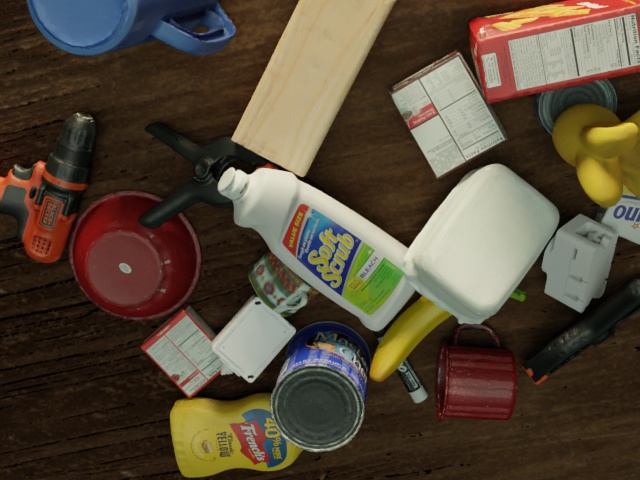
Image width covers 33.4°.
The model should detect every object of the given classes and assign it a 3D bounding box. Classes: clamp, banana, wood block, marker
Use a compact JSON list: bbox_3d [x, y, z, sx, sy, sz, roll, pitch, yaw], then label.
[{"bbox_3d":[0.312,0.090,1.179,0.210,0.164,0.036,-47,70,36],"label":"clamp"},{"bbox_3d":[0.132,0.087,1.209,0.198,0.070,0.037,-32,125,8],"label":"banana"},{"bbox_3d":[-0.129,-0.064,1.175,0.172,0.039,0.120,9,92,26],"label":"clamp"},{"bbox_3d":[-0.006,-0.184,1.137,0.090,0.090,0.206,27,106,-3],"label":"wood block"},{"bbox_3d":[0.089,0.138,1.253,0.020,0.020,0.121,-29,101,13],"label":"marker"}]

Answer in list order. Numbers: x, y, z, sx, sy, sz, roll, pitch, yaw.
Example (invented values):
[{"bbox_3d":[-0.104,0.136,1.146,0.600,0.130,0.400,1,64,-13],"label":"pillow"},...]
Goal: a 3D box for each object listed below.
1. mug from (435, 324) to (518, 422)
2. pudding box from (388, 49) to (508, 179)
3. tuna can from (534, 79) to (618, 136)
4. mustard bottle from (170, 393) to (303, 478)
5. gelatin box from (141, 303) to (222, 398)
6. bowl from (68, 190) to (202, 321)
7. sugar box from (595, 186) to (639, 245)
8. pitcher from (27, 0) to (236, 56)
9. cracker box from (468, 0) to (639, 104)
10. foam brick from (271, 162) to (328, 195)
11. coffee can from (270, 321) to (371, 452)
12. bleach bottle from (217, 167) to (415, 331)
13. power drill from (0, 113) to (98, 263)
[{"bbox_3d":[0.178,0.152,1.220,0.081,0.093,0.117,4,69,0],"label":"mug"},{"bbox_3d":[0.139,-0.137,1.162,0.090,0.039,0.113,-29,102,12],"label":"pudding box"},{"bbox_3d":[0.275,-0.146,1.147,0.086,0.033,0.086,2,106,6],"label":"tuna can"},{"bbox_3d":[-0.078,0.231,1.277,0.192,0.058,0.096,-6,106,7],"label":"mustard bottle"},{"bbox_3d":[-0.156,0.133,1.273,0.073,0.030,0.089,-41,98,13],"label":"gelatin box"},{"bbox_3d":[-0.221,0.026,1.238,0.162,0.055,0.162,2,106,5],"label":"bowl"},{"bbox_3d":[0.375,-0.078,1.149,0.093,0.048,0.176,20,105,1],"label":"sugar box"},{"bbox_3d":[-0.183,-0.247,1.059,0.149,0.242,0.145,-2,108,13],"label":"pitcher"},{"bbox_3d":[0.260,-0.204,1.065,0.214,0.164,0.072,-12,106,9],"label":"cracker box"},{"bbox_3d":[-0.038,-0.050,1.197,0.078,0.053,0.051,36,106,-4],"label":"foam brick"},{"bbox_3d":[0.003,0.162,1.206,0.103,0.140,0.103,2,105,5],"label":"coffee can"},{"bbox_3d":[-0.008,0.001,1.153,0.250,0.068,0.103,31,106,-28],"label":"bleach bottle"},{"bbox_3d":[-0.358,-0.083,1.220,0.187,0.057,0.184,21,106,0],"label":"power drill"}]
